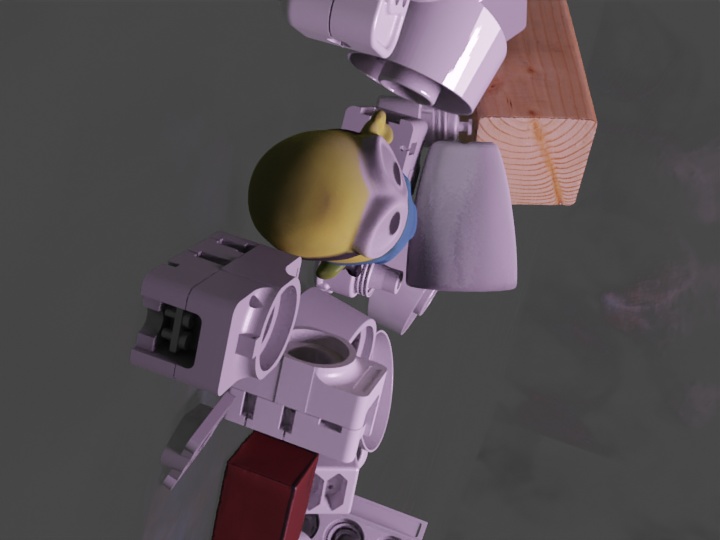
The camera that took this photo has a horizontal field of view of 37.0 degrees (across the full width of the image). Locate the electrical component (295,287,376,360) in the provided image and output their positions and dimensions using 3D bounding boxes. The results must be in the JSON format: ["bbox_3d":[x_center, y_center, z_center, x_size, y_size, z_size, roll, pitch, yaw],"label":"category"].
[{"bbox_3d":[-0.026,0.073,0.757,0.108,0.060,0.108,-59,163,-29],"label":"electrical component"}]

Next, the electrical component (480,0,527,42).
[{"bbox_3d":[0.072,-0.189,0.781,0.100,0.048,0.099,-35,163,-2],"label":"electrical component"}]

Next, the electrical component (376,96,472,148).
[{"bbox_3d":[0.044,-0.109,0.804,0.040,0.078,0.040,4,90,-83],"label":"electrical component"}]

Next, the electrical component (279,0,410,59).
[{"bbox_3d":[-0.003,-0.163,0.548,0.054,0.059,0.095,0,108,-77],"label":"electrical component"}]

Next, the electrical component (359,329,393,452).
[{"bbox_3d":[-0.004,0.095,0.897,0.099,0.064,0.099,18,90,-78],"label":"electrical component"}]

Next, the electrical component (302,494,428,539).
[{"bbox_3d":[-0.012,0.235,0.927,0.063,0.121,0.078,81,29,-70],"label":"electrical component"}]

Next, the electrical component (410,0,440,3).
[{"bbox_3d":[0.035,-0.199,0.619,0.051,0.080,0.080,2,106,-72],"label":"electrical component"}]

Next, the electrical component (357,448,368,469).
[{"bbox_3d":[-0.016,0.163,0.989,0.055,0.048,0.066,65,44,-83],"label":"electrical component"}]

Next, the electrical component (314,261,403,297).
[{"bbox_3d":[0.000,0.000,0.785,0.048,0.062,0.048,18,90,-77],"label":"electrical component"}]

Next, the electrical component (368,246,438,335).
[{"bbox_3d":[0.042,0.010,1.034,0.099,0.064,0.099,-57,172,-12],"label":"electrical component"}]

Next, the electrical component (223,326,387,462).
[{"bbox_3d":[-0.034,0.072,0.674,0.050,0.089,0.055,-45,150,-65],"label":"electrical component"}]

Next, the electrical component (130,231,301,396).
[{"bbox_3d":[-0.066,0.021,0.541,0.089,0.056,0.050,-42,148,-66],"label":"electrical component"}]

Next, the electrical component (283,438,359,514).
[{"bbox_3d":[-0.041,0.143,0.822,0.076,0.066,0.047,-105,-158,-56],"label":"electrical component"}]

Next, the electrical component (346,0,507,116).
[{"bbox_3d":[0.042,-0.143,0.691,0.064,0.099,0.099,-65,167,-2],"label":"electrical component"}]

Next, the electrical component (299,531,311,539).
[{"bbox_3d":[-0.065,0.230,0.849,0.047,0.055,0.055,53,56,-71],"label":"electrical component"}]

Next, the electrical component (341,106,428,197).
[{"bbox_3d":[0.011,-0.068,0.764,0.056,0.050,0.089,-29,135,-72],"label":"electrical component"}]
